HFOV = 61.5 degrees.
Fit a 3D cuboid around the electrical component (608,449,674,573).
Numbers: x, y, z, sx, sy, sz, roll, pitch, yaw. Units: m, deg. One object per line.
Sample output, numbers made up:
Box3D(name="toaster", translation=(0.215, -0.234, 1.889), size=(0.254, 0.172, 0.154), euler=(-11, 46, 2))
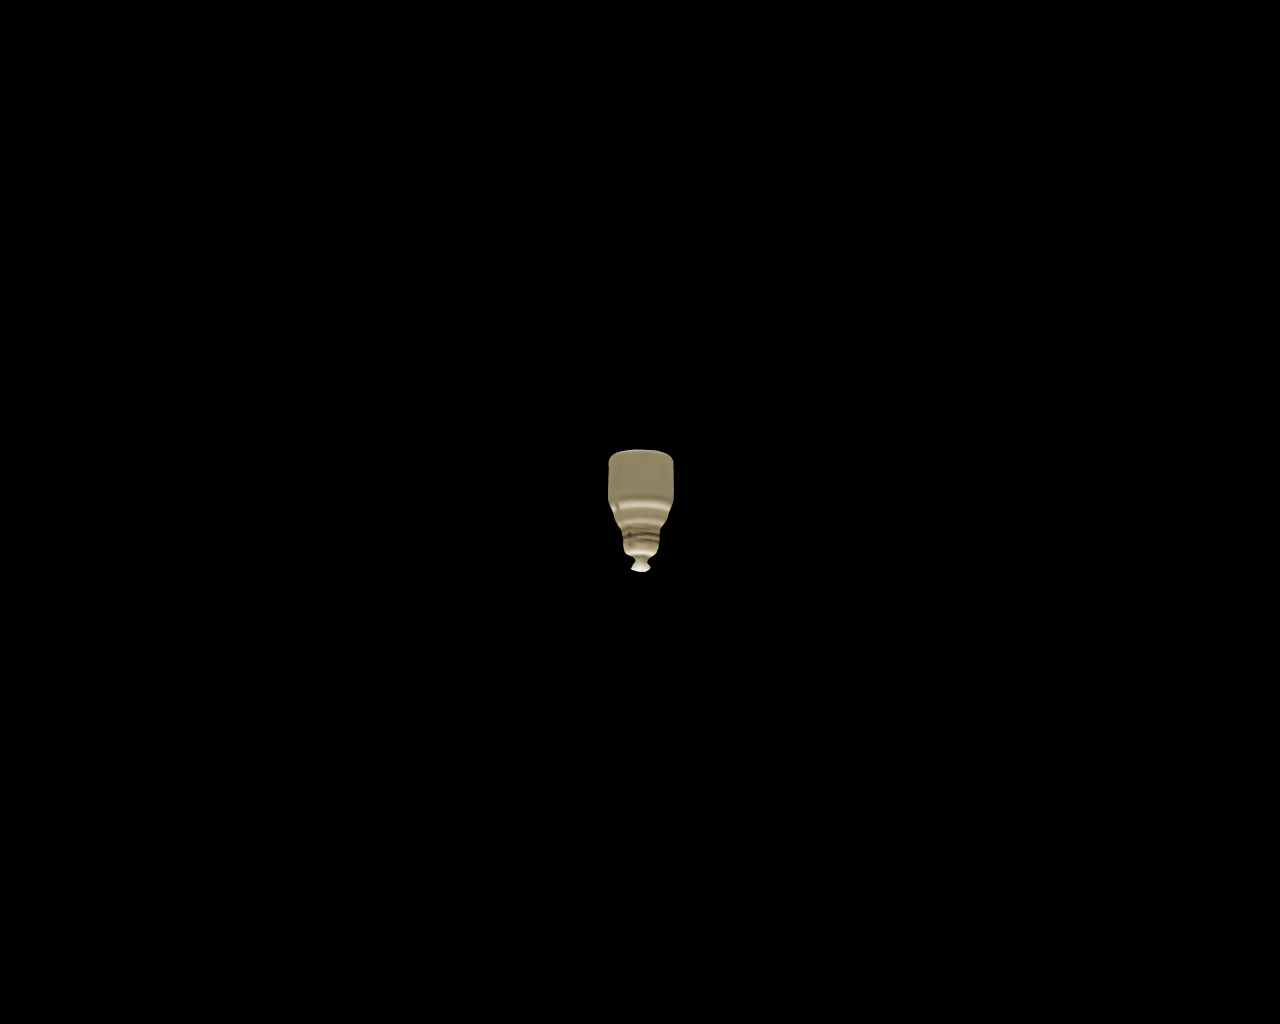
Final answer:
Box3D(name="electrical component", translation=(0.001, -0.003, 0.650), size=(0.040, 0.078, 0.040), euler=(0, -12, 0))
